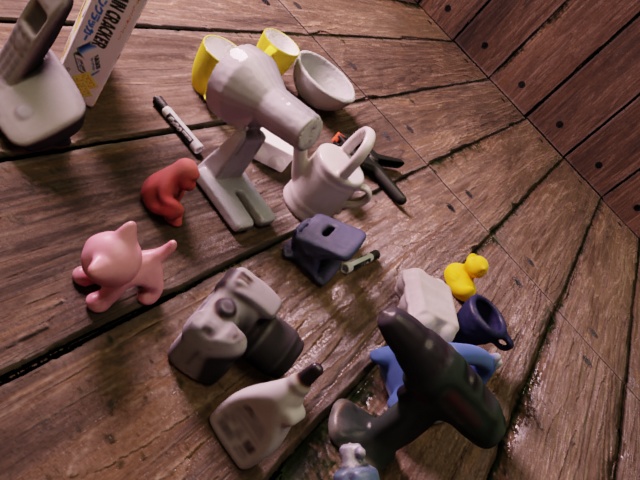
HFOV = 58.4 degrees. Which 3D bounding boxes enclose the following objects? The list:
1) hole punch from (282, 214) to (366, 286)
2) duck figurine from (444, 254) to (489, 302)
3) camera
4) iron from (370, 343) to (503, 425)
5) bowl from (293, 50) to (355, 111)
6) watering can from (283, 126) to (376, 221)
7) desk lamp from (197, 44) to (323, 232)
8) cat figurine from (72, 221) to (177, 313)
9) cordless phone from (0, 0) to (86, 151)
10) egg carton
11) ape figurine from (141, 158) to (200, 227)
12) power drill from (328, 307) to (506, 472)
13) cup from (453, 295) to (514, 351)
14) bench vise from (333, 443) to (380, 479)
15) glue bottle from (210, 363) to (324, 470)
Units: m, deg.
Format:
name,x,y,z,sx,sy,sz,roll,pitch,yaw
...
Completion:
name,x,y,z,sx,sy,sz,roll,pitch,yaw
hole punch,0.009,0.003,0.937,0.101,0.091,0.109,44,33,-1
duck figurine,0.314,0.072,1.198,0.078,0.086,0.104,32,35,-18
camera,-0.088,0.114,0.705,0.137,0.100,0.143,40,33,-7
iron,0.206,0.203,0.889,0.259,0.141,0.118,12,45,-39
bowl,-0.003,-0.355,1.327,0.168,0.074,0.167,28,37,-23
watering can,0.022,-0.123,0.995,0.173,0.193,0.100,18,41,-34
desk lamp,-0.101,-0.158,0.881,0.203,0.213,0.118,53,34,12
cat figurine,-0.219,0.024,0.644,0.128,0.117,0.067,-10,61,-51
cordless phone,-0.341,-0.215,0.709,0.147,0.184,0.094,52,34,11
egg carton,0.188,0.122,1.022,0.107,0.069,0.150,27,37,-25
ape figurine,-0.200,-0.075,0.796,0.076,0.092,0.078,38,34,-10
power drill,0.108,0.202,0.723,0.230,0.208,0.075,36,34,-13
cup,0.288,0.171,1.055,0.118,0.094,0.092,47,33,4
bench vise,0.074,0.302,0.568,0.122,0.219,0.207,-14,64,-53
glue bottle,-0.050,0.178,0.610,0.078,0.173,0.037,53,34,13
